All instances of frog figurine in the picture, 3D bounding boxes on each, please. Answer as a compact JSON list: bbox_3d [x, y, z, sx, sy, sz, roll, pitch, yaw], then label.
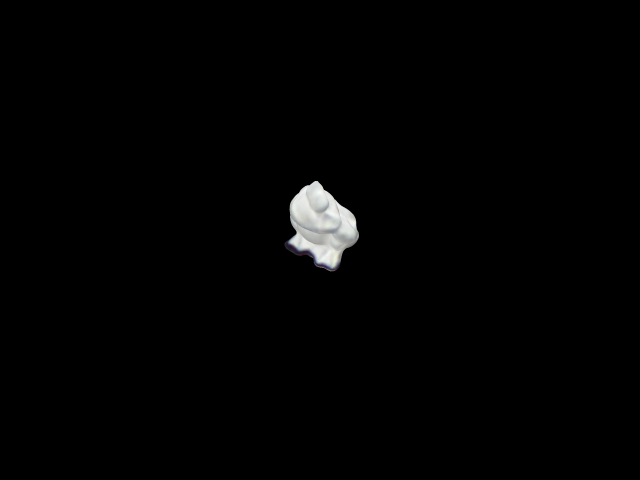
[{"bbox_3d":[0.003,-0.043,0.850,0.123,0.155,0.140,-22,46,-23],"label":"frog figurine"}]
